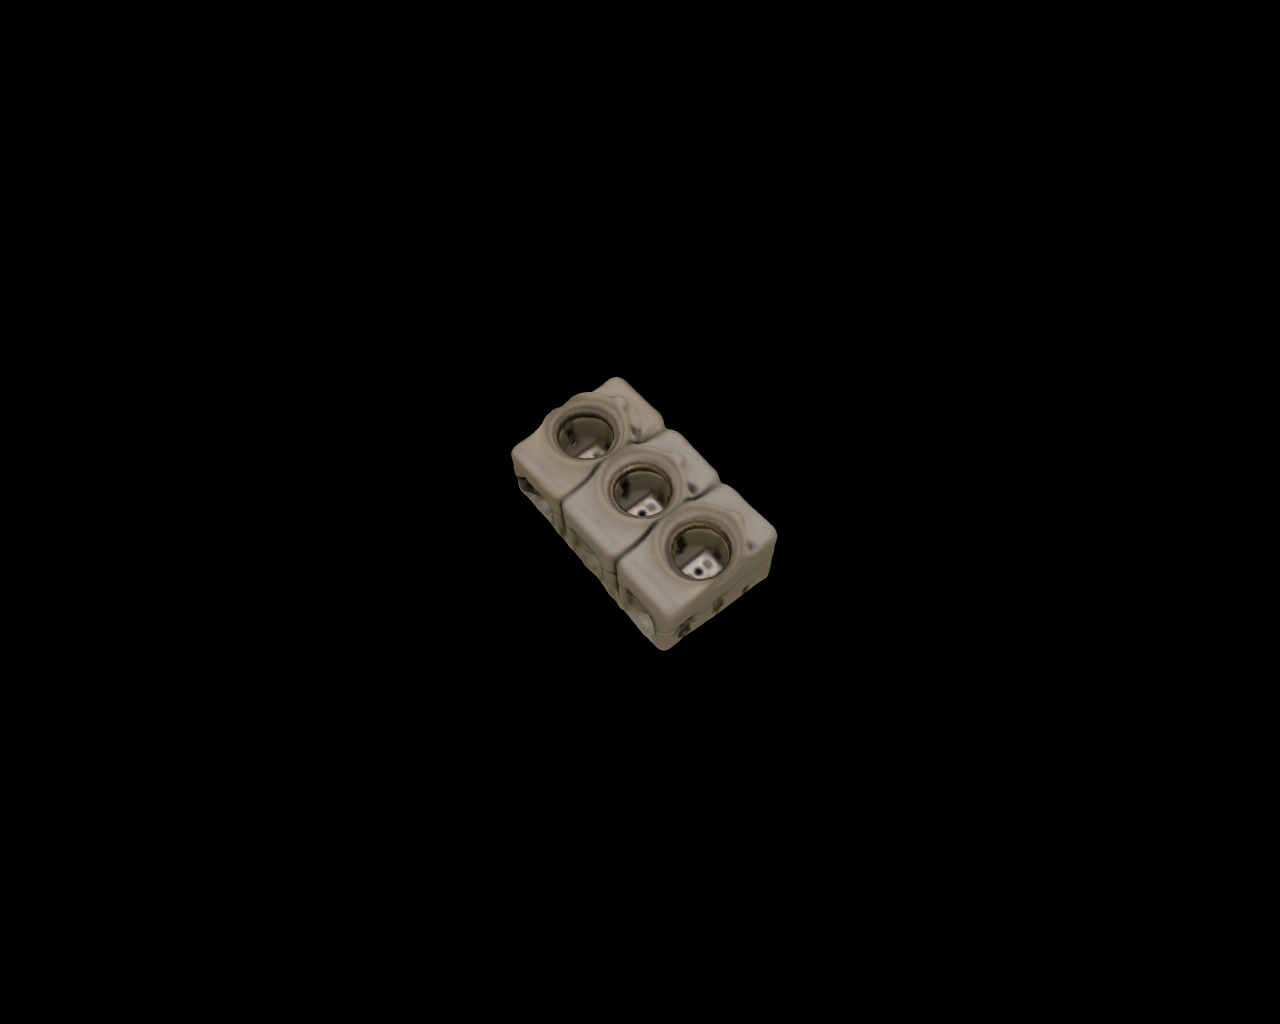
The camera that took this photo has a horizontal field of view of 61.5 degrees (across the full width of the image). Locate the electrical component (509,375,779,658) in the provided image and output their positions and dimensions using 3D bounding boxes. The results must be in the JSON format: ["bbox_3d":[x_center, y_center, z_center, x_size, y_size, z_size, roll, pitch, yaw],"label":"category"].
[{"bbox_3d":[0.001,-0.003,0.650,0.090,0.150,0.061,-36,-24,-18],"label":"electrical component"}]
